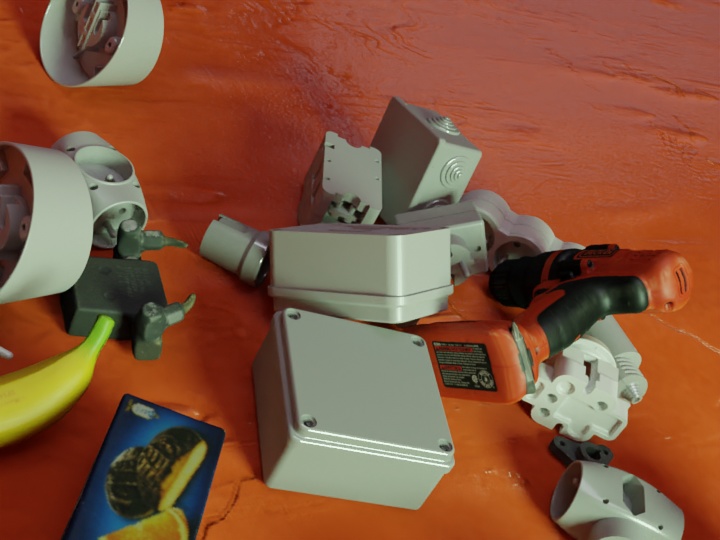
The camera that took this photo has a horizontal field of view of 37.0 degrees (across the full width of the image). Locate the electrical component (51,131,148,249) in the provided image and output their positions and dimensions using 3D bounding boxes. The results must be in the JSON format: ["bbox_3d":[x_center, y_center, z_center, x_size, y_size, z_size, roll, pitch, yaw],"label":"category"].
[{"bbox_3d":[-0.197,-0.055,0.735,0.079,0.044,0.077,-7,48,-40],"label":"electrical component"}]

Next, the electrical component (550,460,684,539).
[{"bbox_3d":[0.168,0.172,0.703,0.077,0.043,0.079,26,34,-5],"label":"electrical component"}]

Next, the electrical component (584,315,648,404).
[{"bbox_3d":[0.199,0.072,0.854,0.043,0.043,0.081,4,42,-32],"label":"electrical component"}]

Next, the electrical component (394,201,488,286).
[{"bbox_3d":[0.066,-0.012,0.833,0.066,0.047,0.076,-11,30,-2],"label":"electrical component"}]

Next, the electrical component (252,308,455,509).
[{"bbox_3d":[-0.007,0.087,0.677,0.109,0.056,0.108,13,37,-22],"label":"electrical component"}]

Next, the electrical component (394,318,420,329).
[{"bbox_3d":[0.022,0.014,0.803,0.062,0.043,0.043,29,34,3],"label":"electrical component"}]

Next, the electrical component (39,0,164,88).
[{"bbox_3d":[-0.207,-0.195,0.867,0.064,0.099,0.099,-4,46,-47],"label":"electrical component"}]

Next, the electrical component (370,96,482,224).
[{"bbox_3d":[0.048,-0.084,0.898,0.048,0.099,0.099,9,27,-34],"label":"electrical component"}]

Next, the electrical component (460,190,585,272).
[{"bbox_3d":[0.143,-0.023,0.929,0.138,0.052,0.073,32,34,4],"label":"electrical component"}]

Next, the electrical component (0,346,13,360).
[{"bbox_3d":[-0.230,0.036,0.591,0.077,0.047,0.065,28,34,-2],"label":"electrical component"}]

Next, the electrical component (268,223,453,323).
[{"bbox_3d":[0.000,0.000,0.741,0.113,0.057,0.078,4,8,34],"label":"electrical component"}]

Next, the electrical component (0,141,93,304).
[{"bbox_3d":[-0.209,-0.028,0.648,0.064,0.099,0.099,-4,46,-48],"label":"electrical component"}]

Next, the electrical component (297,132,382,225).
[{"bbox_3d":[-0.016,-0.059,0.858,0.050,0.055,0.089,19,35,-14],"label":"electrical component"}]

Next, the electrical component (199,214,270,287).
[{"bbox_3d":[-0.086,-0.015,0.769,0.046,0.040,0.040,26,34,7],"label":"electrical component"}]

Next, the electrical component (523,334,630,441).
[{"bbox_3d":[0.161,0.084,0.799,0.078,0.058,0.057,26,37,-3],"label":"electrical component"}]
